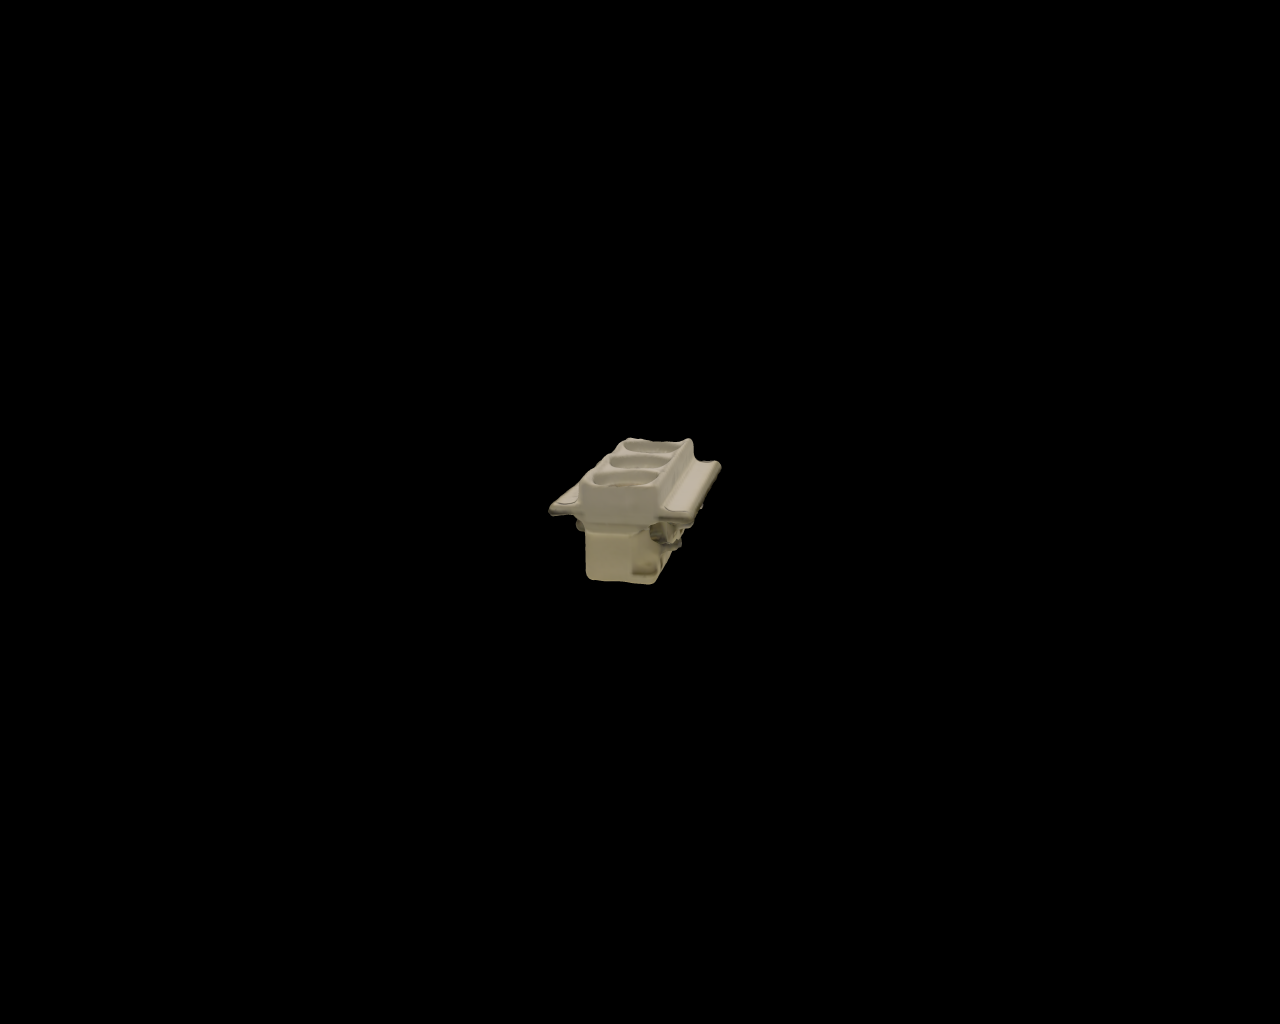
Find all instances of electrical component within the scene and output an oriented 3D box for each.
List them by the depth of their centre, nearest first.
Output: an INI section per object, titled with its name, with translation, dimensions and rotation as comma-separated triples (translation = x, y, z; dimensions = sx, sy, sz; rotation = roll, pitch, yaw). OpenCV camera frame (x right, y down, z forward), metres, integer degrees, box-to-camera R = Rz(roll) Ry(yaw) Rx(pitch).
[electrical component]
translation = 0.001, -0.003, 0.650
dimensions = 0.079, 0.063, 0.121
rotation = 3, 16, 11
